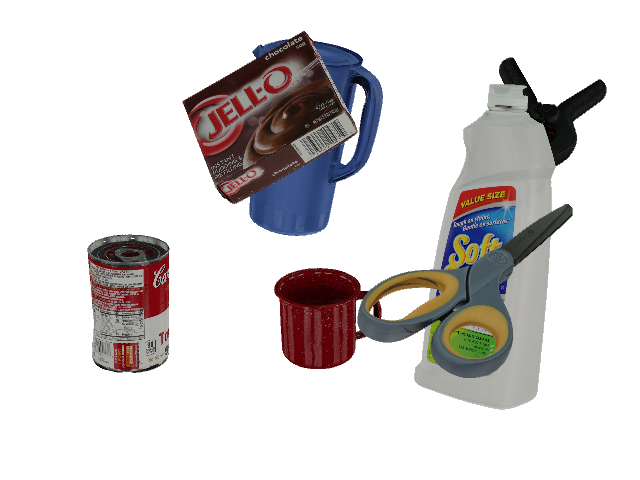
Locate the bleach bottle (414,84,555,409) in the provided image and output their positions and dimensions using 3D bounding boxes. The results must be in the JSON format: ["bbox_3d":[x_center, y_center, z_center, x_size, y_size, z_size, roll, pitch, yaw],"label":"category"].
[{"bbox_3d":[0.134,0.001,0.854,0.103,0.251,0.067,12,15,41],"label":"bleach bottle"}]

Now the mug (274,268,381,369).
[{"bbox_3d":[0.009,0.085,1.162,0.117,0.081,0.093,-7,25,-11],"label":"mug"}]

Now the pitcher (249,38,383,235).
[{"bbox_3d":[-0.018,-0.131,1.385,0.144,0.243,0.149,1,23,-18],"label":"pitcher"}]

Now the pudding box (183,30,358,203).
[{"bbox_3d":[-0.039,-0.093,0.805,0.113,0.090,0.039,-28,-33,6],"label":"pudding box"}]

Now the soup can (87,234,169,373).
[{"bbox_3d":[-0.163,0.054,0.912,0.068,0.102,0.068,2,20,-1],"label":"soup can"}]

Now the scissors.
[{"bbox_3d":[0.114,0.028,0.643,0.201,0.016,0.096,-19,43,-31],"label":"scissors"}]

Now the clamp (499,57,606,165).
[{"bbox_3d":[0.233,-0.137,1.161,0.120,0.039,0.171,18,49,18],"label":"clamp"}]
